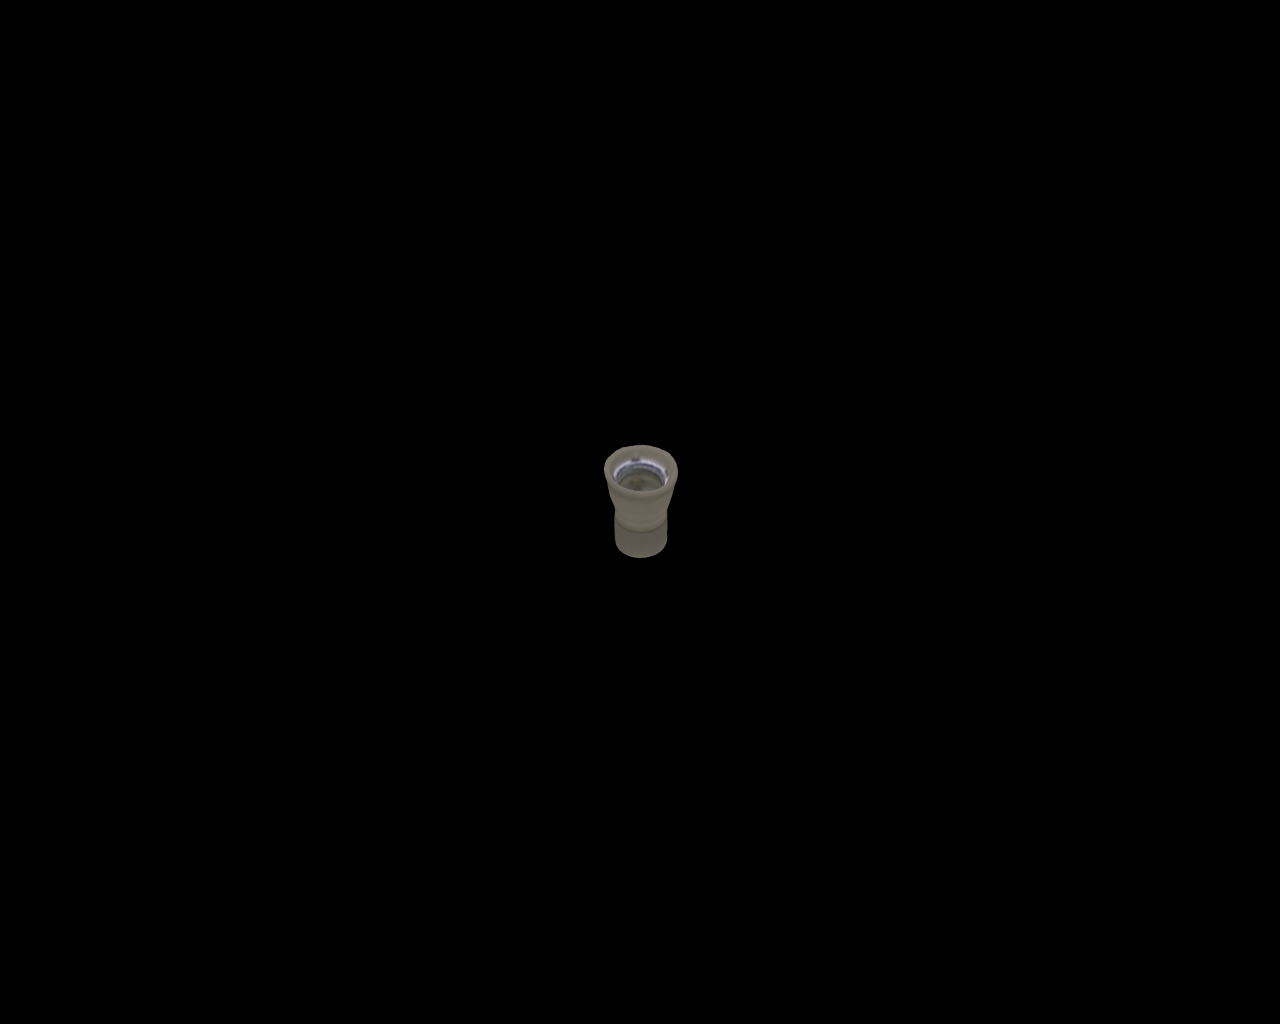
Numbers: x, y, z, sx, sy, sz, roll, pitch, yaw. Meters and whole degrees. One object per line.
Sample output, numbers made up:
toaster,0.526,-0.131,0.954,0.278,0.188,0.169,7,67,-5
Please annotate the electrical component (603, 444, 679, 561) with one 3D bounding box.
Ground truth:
electrical component,0.001,-0.003,0.650,0.044,0.065,0.044,0,43,0
